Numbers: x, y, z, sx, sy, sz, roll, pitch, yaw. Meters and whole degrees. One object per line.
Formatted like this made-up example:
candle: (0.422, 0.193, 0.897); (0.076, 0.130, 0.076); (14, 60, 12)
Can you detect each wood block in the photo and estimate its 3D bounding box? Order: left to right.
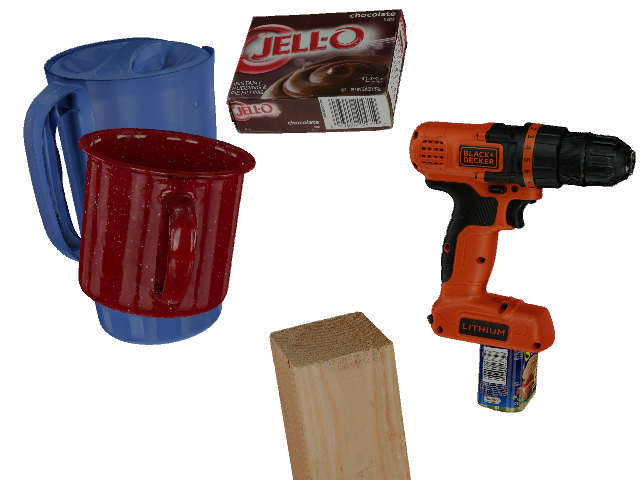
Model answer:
wood block: (0.022, 0.180, 0.948); (0.090, 0.206, 0.091); (-13, 18, -14)

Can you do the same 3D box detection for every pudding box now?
pudding box: (0.000, -0.117, 0.739); (0.113, 0.090, 0.039); (1, -39, 13)

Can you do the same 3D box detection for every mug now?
mug: (-0.082, -0.006, 0.561); (0.093, 0.081, 0.117); (2, 18, -21)

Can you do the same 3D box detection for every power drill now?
power drill: (0.162, -0.005, 0.888); (0.185, 0.188, 0.057); (8, 15, 27)

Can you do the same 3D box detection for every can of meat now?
can of meat: (0.208, 0.135, 1.179); (0.058, 0.084, 0.102); (6, 10, 23)

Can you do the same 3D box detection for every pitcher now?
pitcher: (-0.151, -0.037, 0.877); (0.149, 0.243, 0.145); (-6, 24, -7)
